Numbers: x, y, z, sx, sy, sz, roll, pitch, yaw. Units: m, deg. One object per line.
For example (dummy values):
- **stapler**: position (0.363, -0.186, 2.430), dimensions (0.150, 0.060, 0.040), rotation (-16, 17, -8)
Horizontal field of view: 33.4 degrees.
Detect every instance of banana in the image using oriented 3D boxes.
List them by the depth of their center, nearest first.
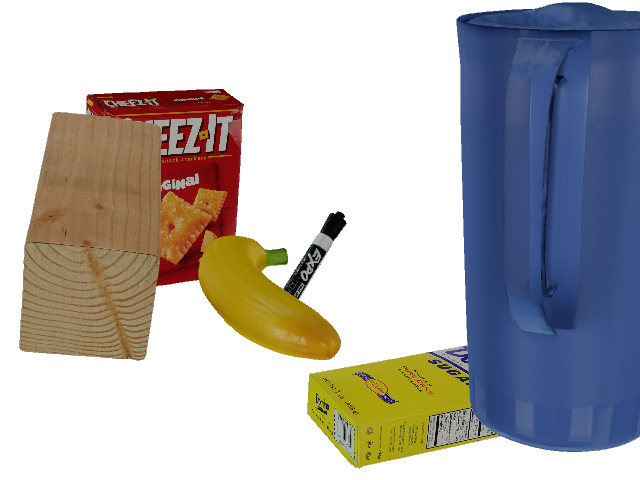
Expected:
- **banana**: position (-0.040, 0.028, 0.665), dimensions (0.069, 0.037, 0.198), rotation (-4, 17, -10)

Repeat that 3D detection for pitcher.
- **pitcher**: position (0.136, -0.007, 0.594), dimensions (0.149, 0.243, 0.145), rotation (-7, 17, -19)

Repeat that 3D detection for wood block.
- **wood block**: position (-0.170, -0.010, 0.809), dimensions (0.090, 0.091, 0.206), rotation (6, 30, -12)

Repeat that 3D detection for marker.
- **marker**: position (-0.011, 0.023, 1.015), dimensions (0.020, 0.121, 0.020), rotation (29, -16, 9)

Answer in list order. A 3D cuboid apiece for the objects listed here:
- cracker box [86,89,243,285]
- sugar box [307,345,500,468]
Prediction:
- **cracker box**: position (-0.176, -0.056, 1.201), dimensions (0.163, 0.214, 0.072), rotation (-7, 25, -28)
- **sugar box**: position (0.087, 0.131, 0.879), dimensions (0.176, 0.048, 0.093), rotation (-10, 25, -23)
